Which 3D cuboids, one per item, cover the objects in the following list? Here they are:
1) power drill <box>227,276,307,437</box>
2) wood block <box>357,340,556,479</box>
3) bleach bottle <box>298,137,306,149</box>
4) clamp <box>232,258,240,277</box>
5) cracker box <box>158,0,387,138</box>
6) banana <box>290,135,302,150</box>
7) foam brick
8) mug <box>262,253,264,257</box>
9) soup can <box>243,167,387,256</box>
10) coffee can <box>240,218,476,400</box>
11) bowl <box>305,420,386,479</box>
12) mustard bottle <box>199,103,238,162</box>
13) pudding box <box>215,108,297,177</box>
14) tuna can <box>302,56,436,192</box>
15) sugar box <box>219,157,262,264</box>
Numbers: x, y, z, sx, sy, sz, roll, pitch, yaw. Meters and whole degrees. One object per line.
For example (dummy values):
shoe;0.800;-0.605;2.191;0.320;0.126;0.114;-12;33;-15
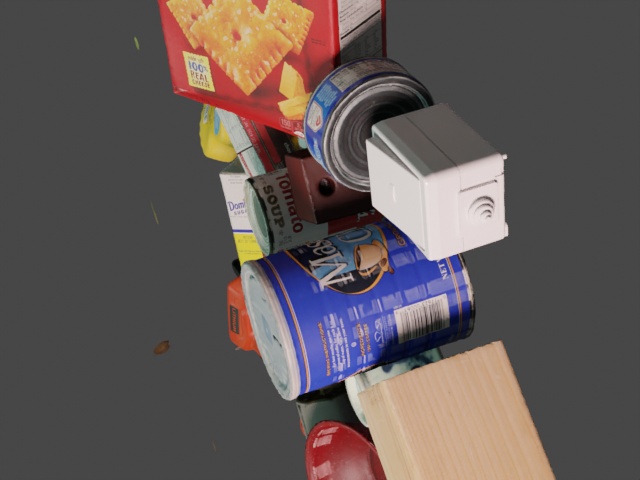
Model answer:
power drill;-0.037;0.115;1.206;0.188;0.057;0.184;45;146;40
wood block;0.108;0.183;0.720;0.090;0.090;0.206;122;129;-73
bleach bottle;-0.022;-0.183;0.849;0.103;0.068;0.251;-132;26;-59
clamp;-0.057;0.085;1.339;0.210;0.036;0.165;68;161;8
cracker box;-0.039;-0.183;0.742;0.164;0.072;0.214;23;138;29
banana;-0.031;-0.148;0.984;0.069;0.037;0.198;-87;-5;-53
foam brick;0.019;-0.048;0.811;0.051;0.078;0.053;-150;45;-72
mug;-0.006;0.001;0.959;0.093;0.081;0.117;103;147;-64
soup can;-0.005;-0.032;0.872;0.069;0.102;0.068;164;90;-76
coffee can;0.026;0.044;0.766;0.103;0.140;0.103;163;90;-76
bowl;0.055;0.234;1.002;0.162;0.055;0.162;32;133;42
mustard bottle;-0.083;-0.141;1.108;0.192;0.058;0.096;163;121;-75
pudding box;-0.056;-0.094;0.961;0.090;0.039;0.114;65;169;-6
tuna can;0.034;-0.076;0.705;0.034;0.086;0.086;-128;24;-52
sugar box;-0.048;-0.007;1.096;0.093;0.048;0.176;-50;-43;-53
